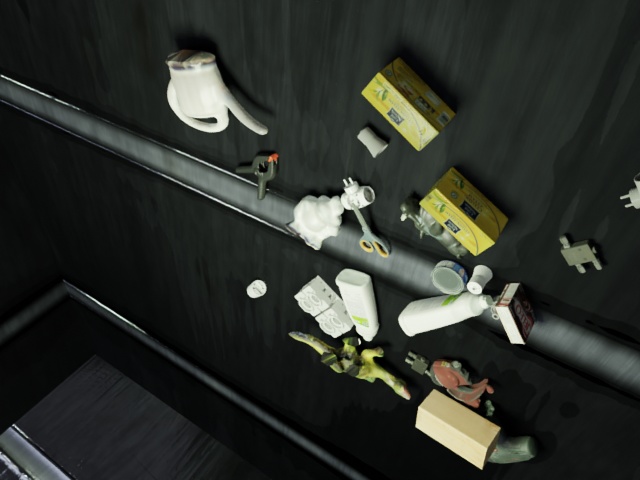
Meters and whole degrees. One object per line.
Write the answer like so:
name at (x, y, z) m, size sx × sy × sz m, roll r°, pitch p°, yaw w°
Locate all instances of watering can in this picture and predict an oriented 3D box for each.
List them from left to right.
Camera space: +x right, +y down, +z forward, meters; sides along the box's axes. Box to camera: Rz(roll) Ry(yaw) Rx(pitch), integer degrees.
watering can at (-0.285, -0.385, 1.349) m, size 0.349 × 0.219 × 0.106 m, roll 15°, pitch 41°, yaw 32°

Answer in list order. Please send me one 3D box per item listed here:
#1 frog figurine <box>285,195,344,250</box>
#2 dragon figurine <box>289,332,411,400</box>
frog figurine at (0.004, -0.070, 1.382) m, size 0.157 × 0.139 × 0.123 m, roll -50°, pitch -18°, yaw 27°
dragon figurine at (0.105, 0.406, 1.665) m, size 0.412 × 0.124 × 0.237 m, roll 17°, pitch -27°, yaw 31°
